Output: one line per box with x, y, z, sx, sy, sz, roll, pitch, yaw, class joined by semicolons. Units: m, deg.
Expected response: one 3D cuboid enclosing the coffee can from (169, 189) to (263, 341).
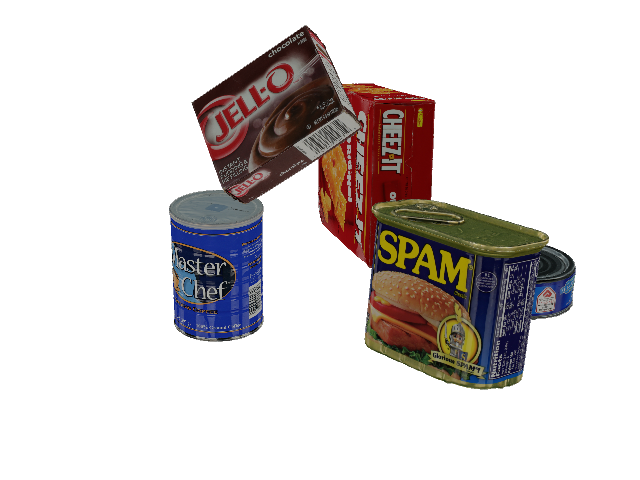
-0.114;0.027;1.186;0.103;0.140;0.103;1;23;0;coffee can

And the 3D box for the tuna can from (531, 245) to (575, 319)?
0.161;0.030;0.859;0.086;0.034;0.086;1;22;-1;tuna can

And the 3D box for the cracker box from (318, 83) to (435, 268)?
0.052;-0.074;1.109;0.072;0.164;0.214;-2;13;-12;cracker box

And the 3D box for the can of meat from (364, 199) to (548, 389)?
0.073;0.029;0.604;0.057;0.084;0.102;-9;20;-41;can of meat

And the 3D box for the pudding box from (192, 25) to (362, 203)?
-0.034;-0.094;0.807;0.113;0.090;0.039;-31;-31;14;pudding box
